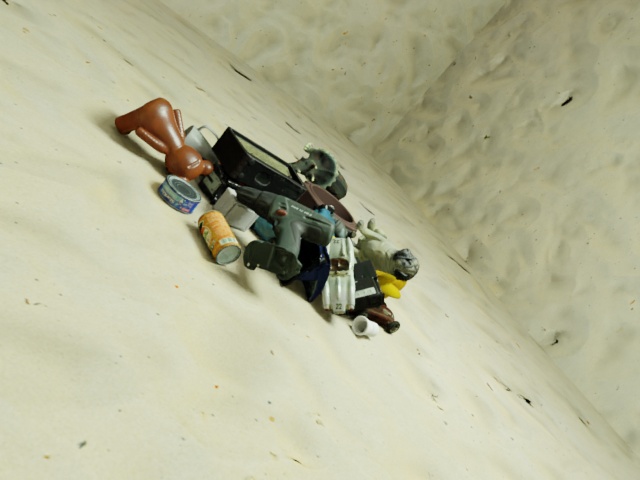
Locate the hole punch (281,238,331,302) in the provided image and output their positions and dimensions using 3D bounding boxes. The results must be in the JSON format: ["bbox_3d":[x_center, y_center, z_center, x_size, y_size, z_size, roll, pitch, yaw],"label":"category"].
[{"bbox_3d":[-0.023,0.060,1.192,0.092,0.116,0.142,43,15,-28],"label":"hole punch"}]

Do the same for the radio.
[{"bbox_3d":[-0.142,-0.171,1.307,0.229,0.073,0.131,25,22,-44],"label":"radio"}]

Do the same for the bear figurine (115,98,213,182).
[{"bbox_3d":[-0.336,-0.210,1.184,0.132,0.120,0.195,1,-53,47],"label":"bear figurine"}]

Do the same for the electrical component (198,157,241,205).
[{"bbox_3d":[-0.244,-0.139,1.250,0.119,0.075,0.047,49,16,33],"label":"electrical component"}]

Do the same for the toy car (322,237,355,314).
[{"bbox_3d":[0.042,0.078,1.223,0.056,0.074,0.202,85,5,-50],"label":"toy car"}]

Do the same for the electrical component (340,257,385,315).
[{"bbox_3d":[0.081,0.104,1.274,0.058,0.115,0.134,88,-12,-49],"label":"electrical component"}]

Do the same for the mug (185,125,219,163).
[{"bbox_3d":[-0.289,-0.219,1.303,0.107,0.109,0.081,48,7,-29],"label":"mug"}]

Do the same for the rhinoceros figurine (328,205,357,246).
[{"bbox_3d":[0.051,-0.021,1.518,0.112,0.073,0.190,50,-6,49],"label":"rhinoceros figurine"}]

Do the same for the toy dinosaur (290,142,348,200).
[{"bbox_3d":[0.028,-0.202,1.849,0.192,0.131,0.404,43,3,38],"label":"toy dinosaur"}]

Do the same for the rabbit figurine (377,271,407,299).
[{"bbox_3d":[0.153,0.113,1.437,0.173,0.121,0.163,-5,11,-38],"label":"rabbit figurine"}]

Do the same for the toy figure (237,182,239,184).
[{"bbox_3d":[-0.226,-0.165,1.363,0.057,0.064,0.154,38,17,-17],"label":"toy figure"}]

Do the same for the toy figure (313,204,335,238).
[{"bbox_3d":[-0.006,-0.003,1.342,0.089,0.082,0.180,17,65,-31],"label":"toy figure"}]

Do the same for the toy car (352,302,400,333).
[{"bbox_3d":[0.134,0.176,1.354,0.202,0.053,0.089,25,20,-41],"label":"toy car"}]

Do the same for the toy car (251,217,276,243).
[{"bbox_3d":[-0.095,-0.041,1.290,0.162,0.103,0.109,47,16,8],"label":"toy car"}]

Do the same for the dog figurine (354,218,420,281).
[{"bbox_3d":[0.174,0.042,1.372,0.191,0.121,0.172,32,19,20],"label":"dog figurine"}]

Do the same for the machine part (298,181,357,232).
[{"bbox_3d":[0.014,-0.084,1.669,0.201,0.087,0.201,24,25,-44],"label":"machine part"}]

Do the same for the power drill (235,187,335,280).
[{"bbox_3d":[-0.092,-0.018,1.098,0.232,0.086,0.207,20,30,-1],"label":"power drill"}]
